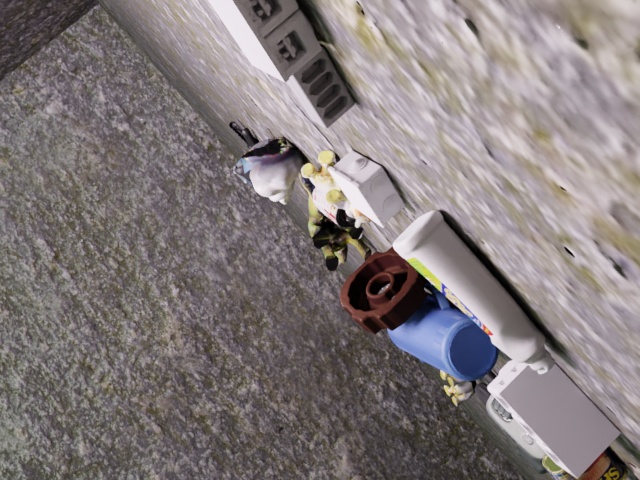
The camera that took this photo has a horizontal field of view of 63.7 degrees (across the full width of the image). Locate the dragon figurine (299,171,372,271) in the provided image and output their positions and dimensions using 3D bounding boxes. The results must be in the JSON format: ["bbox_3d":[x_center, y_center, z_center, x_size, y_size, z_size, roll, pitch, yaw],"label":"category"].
[{"bbox_3d":[0.004,-0.065,1.287,0.247,0.122,0.402,55,174,51],"label":"dragon figurine"}]

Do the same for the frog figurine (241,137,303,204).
[{"bbox_3d":[-0.093,-0.140,1.177,0.123,0.140,0.156,10,132,33],"label":"frog figurine"}]
